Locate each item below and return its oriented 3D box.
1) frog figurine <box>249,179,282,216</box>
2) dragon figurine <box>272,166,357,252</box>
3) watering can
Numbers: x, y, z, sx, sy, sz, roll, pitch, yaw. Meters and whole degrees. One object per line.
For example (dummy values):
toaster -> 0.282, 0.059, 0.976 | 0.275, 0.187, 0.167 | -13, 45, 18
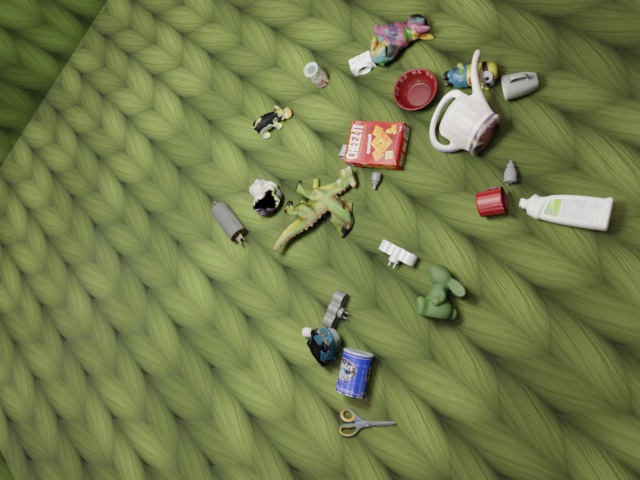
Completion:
frog figurine -> -0.223, -0.173, 2.056 | 0.136, 0.122, 0.161 | -67, 25, 10
dragon figurine -> 0.006, -0.096, 1.909 | 0.244, 0.121, 0.410 | 26, 92, 21
watering can -> 0.500, -0.431, 1.707 | 0.227, 0.104, 0.341 | 42, 119, 28
